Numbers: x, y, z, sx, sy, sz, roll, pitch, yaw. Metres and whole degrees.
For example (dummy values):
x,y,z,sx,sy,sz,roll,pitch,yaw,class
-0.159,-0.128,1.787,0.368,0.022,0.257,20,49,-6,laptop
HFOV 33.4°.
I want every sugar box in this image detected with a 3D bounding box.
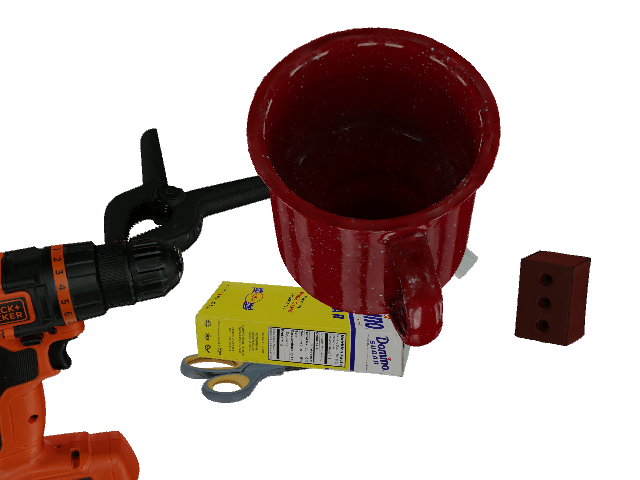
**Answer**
x,y,z,sx,sy,sz,roll,pitch,yaw,class
-0.011,0.073,0.917,0.176,0.048,0.093,1,18,10,sugar box

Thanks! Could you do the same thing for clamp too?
x,y,z,sx,sy,sz,roll,pitch,yaw,class
-0.155,-0.040,1.048,0.165,0.036,0.209,24,41,21,clamp

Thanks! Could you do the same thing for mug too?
x,y,z,sx,sy,sz,roll,pitch,yaw,class
0.024,-0.013,0.417,0.093,0.117,0.081,-16,-30,-7,mug

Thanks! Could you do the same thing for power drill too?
x,y,z,sx,sy,sz,roll,pitch,yaw,class
-0.175,0.090,0.725,0.184,0.188,0.057,-9,26,-7,power drill

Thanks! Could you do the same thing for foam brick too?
x,y,z,sx,sy,sz,roll,pitch,yaw,class
0.217,0.053,0.996,0.053,0.078,0.051,9,15,31,foam brick

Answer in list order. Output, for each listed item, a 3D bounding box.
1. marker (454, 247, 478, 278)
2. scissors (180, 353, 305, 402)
x,y,z,sx,sy,sz,roll,pitch,yaw,class
0.050,-0.021,0.689,0.121,0.020,0.020,41,3,3,marker
-0.054,0.152,1.191,0.201,0.016,0.096,4,24,-14,scissors
